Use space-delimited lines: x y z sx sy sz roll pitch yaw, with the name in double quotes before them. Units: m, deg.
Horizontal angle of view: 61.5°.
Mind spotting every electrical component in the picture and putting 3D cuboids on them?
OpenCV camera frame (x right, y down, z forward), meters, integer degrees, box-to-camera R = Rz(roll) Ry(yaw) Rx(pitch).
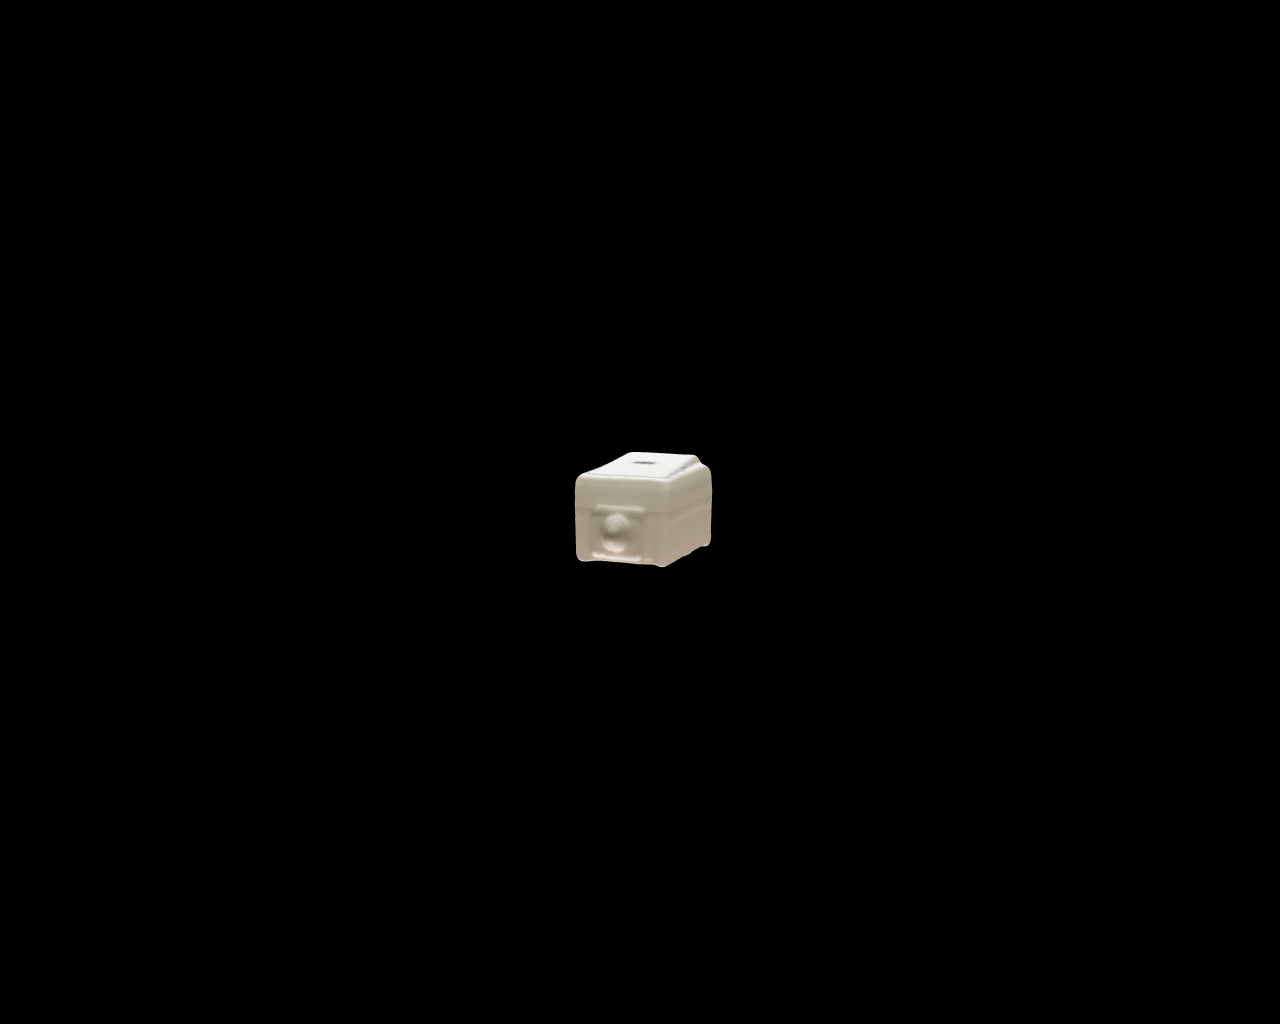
"electrical component" 0.001 -0.003 0.650 0.062 0.061 0.096 4 10 23
